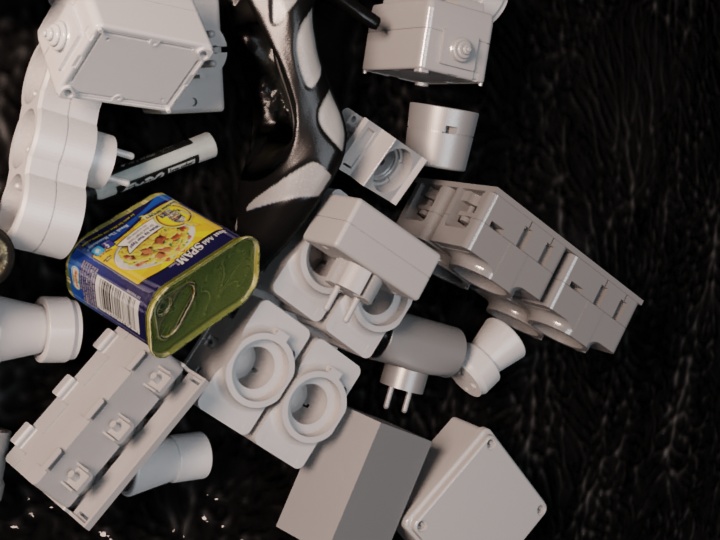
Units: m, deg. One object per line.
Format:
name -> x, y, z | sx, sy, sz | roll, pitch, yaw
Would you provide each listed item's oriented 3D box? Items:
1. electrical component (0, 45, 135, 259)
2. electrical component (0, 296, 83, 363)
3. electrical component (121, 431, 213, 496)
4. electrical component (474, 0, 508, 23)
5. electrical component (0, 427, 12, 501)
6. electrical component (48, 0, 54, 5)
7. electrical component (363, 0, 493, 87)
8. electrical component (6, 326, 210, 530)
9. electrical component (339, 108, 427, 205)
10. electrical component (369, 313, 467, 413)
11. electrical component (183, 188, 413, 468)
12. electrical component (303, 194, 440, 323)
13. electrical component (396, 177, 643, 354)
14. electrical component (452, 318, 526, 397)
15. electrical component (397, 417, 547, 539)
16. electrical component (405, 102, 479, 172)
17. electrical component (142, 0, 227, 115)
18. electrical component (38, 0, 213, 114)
electrical component -> -0.181, -0.074, 0.692 | 0.074, 0.052, 0.138 | 15, 74, -33
electrical component -> -0.216, 0.039, 0.707 | 0.055, 0.045, 0.045 | 3, 97, -33
electrical component -> -0.140, 0.136, 0.773 | 0.065, 0.044, 0.044 | -1, 99, -37
electrical component -> 0.084, -0.222, 0.851 | 0.055, 0.045, 0.045 | 29, 82, -32
electrical component -> -0.250, 0.126, 0.704 | 0.040, 0.040, 0.046 | 14, 85, -33
electrical component -> -0.177, -0.175, 0.685 | 0.062, 0.043, 0.043 | 28, 81, -66
electrical component -> 0.055, -0.174, 0.809 | 0.062, 0.096, 0.061 | 6, 94, -33
electrical component -> -0.171, 0.100, 0.719 | 0.121, 0.079, 0.063 | -51, 138, -16
electrical component -> 0.008, -0.087, 0.807 | 0.042, 0.064, 0.081 | -54, 143, 7
electrical component -> 0.039, 0.076, 0.873 | 0.077, 0.043, 0.079 | 17, 89, -33
electrical component -> -0.042, 0.041, 0.806 | 0.105, 0.060, 0.186 | 39, 77, -31
electrical component -> 0.000, 0.000, 0.760 | 0.083, 0.047, 0.075 | 33, 80, -32
electrical component -> 0.126, 0.001, 0.878 | 0.186, 0.105, 0.060 | 33, 80, -31
electrical component -> 0.106, 0.074, 0.914 | 0.055, 0.045, 0.045 | -41, 117, -19
electrical component -> 0.088, 0.202, 0.916 | 0.108, 0.056, 0.108 | -46, 118, -17
electrical component -> 0.063, -0.105, 0.852 | 0.055, 0.055, 0.047 | 5, 99, -32
electrical component -> -0.114, -0.147, 0.721 | 0.047, 0.076, 0.083 | -8, 102, -31
electrical component -> -0.150, -0.143, 0.654 | 0.096, 0.062, 0.061 | 2, 55, -43
